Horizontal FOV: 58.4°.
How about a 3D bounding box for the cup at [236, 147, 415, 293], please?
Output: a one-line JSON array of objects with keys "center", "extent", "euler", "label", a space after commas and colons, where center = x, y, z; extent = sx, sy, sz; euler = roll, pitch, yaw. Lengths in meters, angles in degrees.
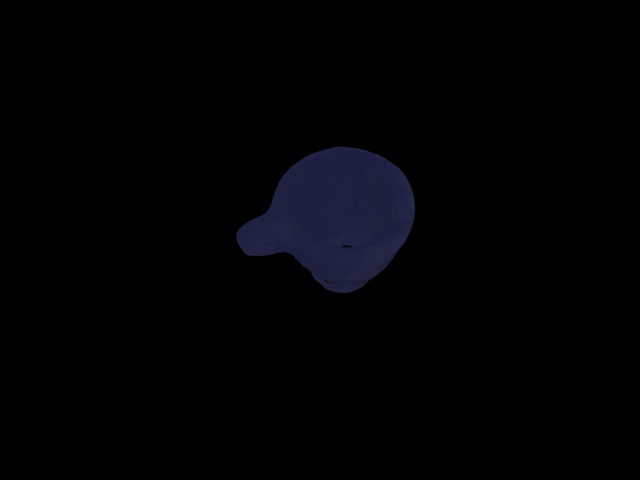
[{"center": [0.004, 0.001, 0.400], "extent": [0.118, 0.095, 0.091], "euler": [-18, 61, -10], "label": "cup"}]
